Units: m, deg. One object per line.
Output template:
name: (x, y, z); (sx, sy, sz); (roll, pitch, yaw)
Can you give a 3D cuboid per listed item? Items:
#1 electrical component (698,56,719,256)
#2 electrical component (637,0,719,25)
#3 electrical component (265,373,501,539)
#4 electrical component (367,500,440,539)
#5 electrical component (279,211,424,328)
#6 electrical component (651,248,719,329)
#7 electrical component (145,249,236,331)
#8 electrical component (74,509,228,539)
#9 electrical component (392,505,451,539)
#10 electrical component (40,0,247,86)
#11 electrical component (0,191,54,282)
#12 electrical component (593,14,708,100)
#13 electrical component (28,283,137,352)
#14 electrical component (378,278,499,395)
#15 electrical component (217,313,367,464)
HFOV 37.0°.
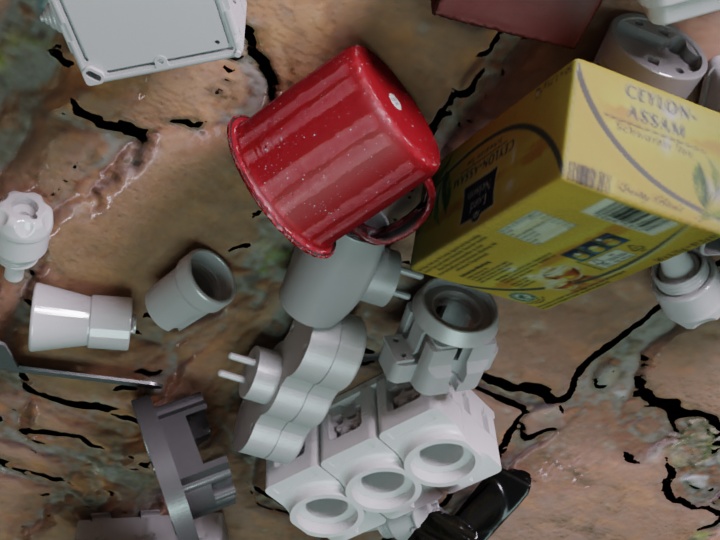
electrical component: (0.248, -0.066, 0.613); (0.109, 0.056, 0.108); (-3, 133, 0)
electrical component: (0.178, -0.167, 0.501); (0.113, 0.078, 0.057); (-14, 129, 10)
electrical component: (0.016, 0.135, 0.783); (0.150, 0.061, 0.089); (-29, 128, 22)
electrical component: (0.029, 0.193, 0.851); (0.062, 0.048, 0.048); (-18, 132, 24)
electrical component: (0.000, 0.000, 0.670); (0.079, 0.043, 0.077); (17, 130, -17)
electrical component: (0.206, 0.004, 0.685); (0.043, 0.043, 0.062); (-24, 128, 18)
electrical component: (-0.108, 0.014, 0.681); (0.046, 0.040, 0.040); (-33, 127, 31)
electrical component: (-0.168, 0.232, 0.862); (0.121, 0.063, 0.078); (-3, 133, 0)
electrical component: (0.060, 0.228, 0.885); (0.066, 0.048, 0.055); (-29, 121, 21)
electrical component: (-0.108, -0.136, 0.525); (0.096, 0.061, 0.061); (-10, 133, 6)
electrical component: (-0.206, -0.017, 0.649); (0.035, 0.035, 0.061); (13, 133, -14)
electrical component: (0.150, -0.102, 0.577); (0.055, 0.055, 0.047); (11, 135, -13)
electrical component: (-0.178, 0.033, 0.693); (0.065, 0.044, 0.044); (5, 132, -14)
electrical component: (0.057, 0.041, 0.699); (0.078, 0.058, 0.057); (-5, 136, -24)
electrical component: (-0.058, 0.073, 0.728); (0.074, 0.052, 0.138); (19, 129, -19)
